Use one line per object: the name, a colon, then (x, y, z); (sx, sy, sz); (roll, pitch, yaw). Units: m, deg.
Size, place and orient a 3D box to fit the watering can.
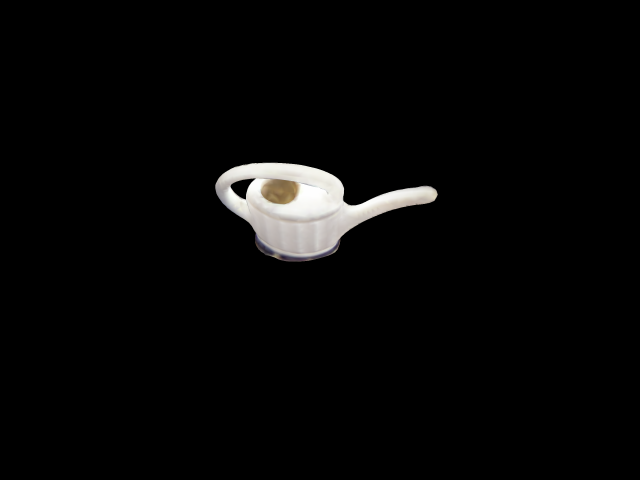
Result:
watering can: (0.003, -0.043, 0.850); (0.348, 0.106, 0.219); (8, -30, 5)
